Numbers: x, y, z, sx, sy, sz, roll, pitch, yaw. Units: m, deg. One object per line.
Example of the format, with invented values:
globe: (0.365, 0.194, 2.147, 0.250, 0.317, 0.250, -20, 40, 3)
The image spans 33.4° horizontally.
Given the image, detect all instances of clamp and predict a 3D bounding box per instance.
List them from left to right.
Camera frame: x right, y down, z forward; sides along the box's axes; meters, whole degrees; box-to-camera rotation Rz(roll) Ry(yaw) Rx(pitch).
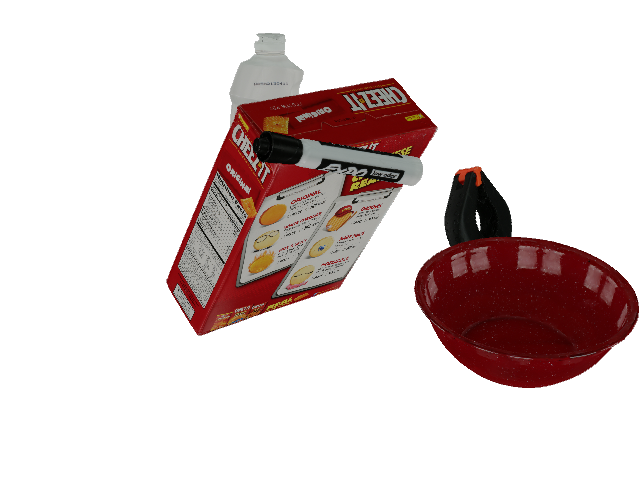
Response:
clamp: (0.152, 0.019, 1.022, 0.039, 0.171, 0.120, -14, 9, 46)

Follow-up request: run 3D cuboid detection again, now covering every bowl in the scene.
bowl: (0.148, 0.060, 0.789, 0.162, 0.055, 0.162, 1, 31, -1)

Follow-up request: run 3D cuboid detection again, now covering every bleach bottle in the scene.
bleach bottle: (-0.044, -0.086, 1.105, 0.102, 0.251, 0.068, -5, 16, -21)

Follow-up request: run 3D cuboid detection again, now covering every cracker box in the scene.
cracker box: (-0.022, -0.028, 0.886, 0.163, 0.072, 0.214, -16, -32, -37)

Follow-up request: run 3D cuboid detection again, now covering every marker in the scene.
marker: (0.012, -0.050, 0.653, 0.120, 0.020, 0.020, 7, -4, -35)
